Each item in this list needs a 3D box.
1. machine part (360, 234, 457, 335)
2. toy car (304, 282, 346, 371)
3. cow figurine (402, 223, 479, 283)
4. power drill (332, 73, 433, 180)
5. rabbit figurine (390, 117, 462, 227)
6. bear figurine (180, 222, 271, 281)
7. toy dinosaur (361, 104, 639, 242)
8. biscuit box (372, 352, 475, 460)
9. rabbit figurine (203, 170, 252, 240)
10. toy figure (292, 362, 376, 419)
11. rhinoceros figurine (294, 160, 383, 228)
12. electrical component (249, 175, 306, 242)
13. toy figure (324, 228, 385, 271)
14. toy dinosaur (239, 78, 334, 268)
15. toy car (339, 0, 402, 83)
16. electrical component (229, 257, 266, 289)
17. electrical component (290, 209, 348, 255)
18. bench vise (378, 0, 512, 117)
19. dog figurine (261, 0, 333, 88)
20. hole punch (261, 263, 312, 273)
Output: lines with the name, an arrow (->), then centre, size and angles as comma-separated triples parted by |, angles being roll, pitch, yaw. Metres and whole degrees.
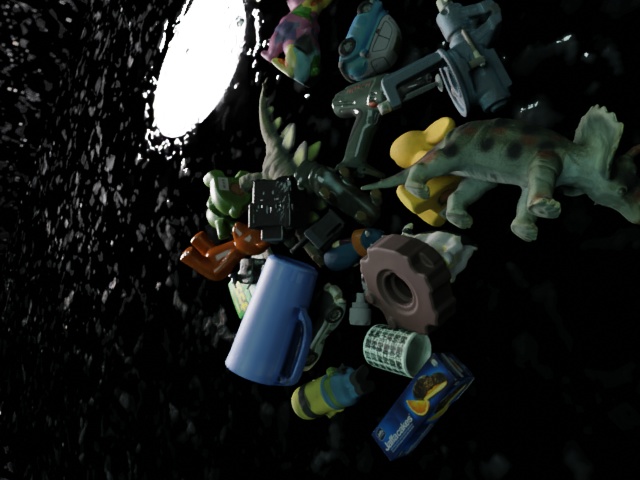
machine part -> 0.143, 0.075, 0.896 | 0.180, 0.056, 0.179 | 34, 140, 34
toy car -> -0.007, 0.181, 1.114 | 0.074, 0.056, 0.201 | 48, 116, 46
cow figurine -> 0.184, 0.011, 0.930 | 0.168, 0.098, 0.068 | 18, 137, 48
power drill -> 0.106, -0.222, 1.047 | 0.232, 0.086, 0.207 | 11, 95, 47
rabbit figurine -> 0.186, -0.135, 0.925 | 0.162, 0.122, 0.173 | -52, 44, 22
bear figurine -> -0.206, 0.009, 1.245 | 0.196, 0.132, 0.120 | -38, 18, 26
toy dinosaur -> 0.260, -0.114, 0.773 | 0.405, 0.131, 0.192 | 18, 67, 32
biscuit box -> 0.171, 0.283, 0.912 | 0.063, 0.059, 0.202 | 48, 117, 38
rabbit figurine -> -0.231, -0.077, 1.366 | 0.170, 0.121, 0.159 | -47, 59, 53
toy figure -> 0.020, 0.293, 1.043 | 0.180, 0.089, 0.082 | -33, 54, 40
rhinoceros figurine -> 0.037, -0.096, 1.050 | 0.190, 0.112, 0.073 | 32, 87, 8
electrical component -> -0.089, -0.063, 1.116 | 0.115, 0.058, 0.134 | -4, 85, 35
toy figure -> 0.072, 0.014, 1.054 | 0.154, 0.064, 0.058 | -31, 52, 40
toy dinosaur -> -0.075, -0.151, 1.208 | 0.198, 0.105, 0.471 | -37, 68, 27
toy car -> 0.110, -0.386, 1.065 | 0.103, 0.109, 0.161 | 25, 90, 22
electrical component -> -0.172, 0.080, 1.283 | 0.102, 0.045, 0.078 | 1, 83, 47
electrical component -> -0.002, -0.003, 1.076 | 0.119, 0.074, 0.048 | -44, 78, -4
bench vise -> 0.200, -0.291, 0.899 | 0.241, 0.129, 0.223 | -25, 90, 9
dog figurine -> -0.029, -0.475, 1.208 | 0.192, 0.108, 0.219 | 47, 113, 40
hole punch -> -0.068, 0.109, 1.179 | 0.116, 0.092, 0.142 | 15, 92, 15
